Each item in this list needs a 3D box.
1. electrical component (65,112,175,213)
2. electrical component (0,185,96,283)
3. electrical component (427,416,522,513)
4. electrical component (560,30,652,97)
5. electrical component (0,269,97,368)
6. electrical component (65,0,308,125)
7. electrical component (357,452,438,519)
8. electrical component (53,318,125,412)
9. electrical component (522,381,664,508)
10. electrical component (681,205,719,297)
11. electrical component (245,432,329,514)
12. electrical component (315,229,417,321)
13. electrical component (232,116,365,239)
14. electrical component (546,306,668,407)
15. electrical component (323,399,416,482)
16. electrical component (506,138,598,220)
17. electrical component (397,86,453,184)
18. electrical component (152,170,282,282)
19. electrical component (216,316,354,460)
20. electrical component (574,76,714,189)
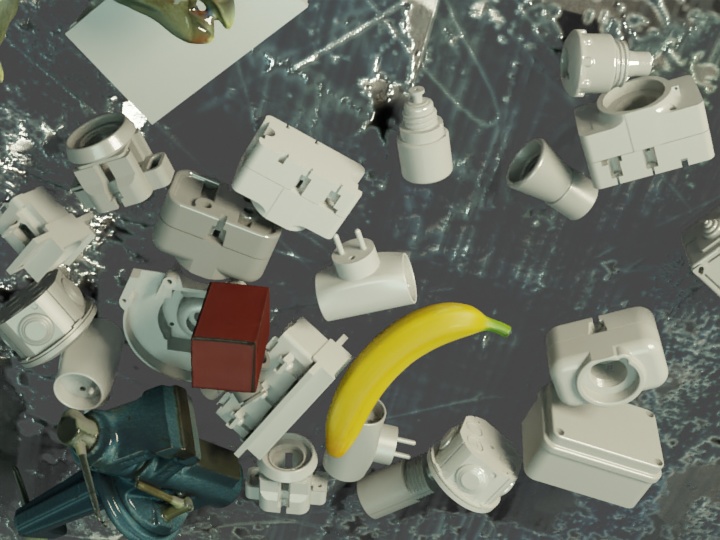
[{"bbox_3d":[-0.194,-0.086,0.844,0.078,0.058,0.057,-14,125,14],"label":"electrical component"},{"bbox_3d":[-0.261,-0.032,0.880,0.042,0.081,0.063,-41,90,27],"label":"electrical component"},{"bbox_3d":[0.106,0.178,0.991,0.080,0.080,0.051,31,116,-16],"label":"electrical component"},{"bbox_3d":[0.178,-0.149,0.778,0.062,0.048,0.048,0,125,-3],"label":"electrical component"},{"bbox_3d":[-0.271,0.042,0.926,0.080,0.080,0.051,-27,113,21],"label":"electrical component"},{"bbox_3d":[-0.118,-0.188,0.762,0.150,0.061,0.089,-32,117,23],"label":"electrical component"},{"bbox_3d":[0.042,0.205,1.035,0.081,0.043,0.043,-27,119,22],"label":"electrical component"},{"bbox_3d":[-0.242,0.097,0.962,0.044,0.077,0.079,9,125,-2],"label":"electrical component"},{"bbox_3d":[0.208,0.155,0.967,0.113,0.078,0.057,18,127,-8],"label":"electrical component"},{"bbox_3d":[0.301,-0.015,0.850,0.096,0.061,0.062,38,119,-20],"label":"electrical component"},{"bbox_3d":[-0.070,0.193,1.028,0.078,0.058,0.057,5,128,1],"label":"electrical component"},{"bbox_3d":[0.000,0.000,0.895,0.077,0.044,0.079,-12,123,13],"label":"electrical component"},{"bbox_3d":[-0.050,-0.069,0.847,0.089,0.050,0.055,27,122,-14],"label":"electrical component"},{"bbox_3d":[0.211,0.077,0.923,0.095,0.059,0.053,-15,122,15],"label":"electrical component"},{"bbox_3d":[0.012,0.160,1.007,0.079,0.043,0.077,13,125,-5],"label":"electrical component"},{"bbox_3d":[0.153,-0.068,0.839,0.065,0.044,0.044,30,122,-21],"label":"electrical component"},{"bbox_3d":[0.048,-0.102,0.822,0.040,0.040,0.078,-5,124,8],"label":"electrical component"},{"bbox_3d":[-0.117,-0.032,0.876,0.095,0.053,0.059,21,124,-10],"label":"electrical component"},{"bbox_3d":[-0.071,0.103,0.960,0.063,0.079,0.121,43,120,2],"label":"electrical component"},{"bbox_3d":[0.210,-0.106,0.800,0.089,0.050,0.055,-15,122,14],"label":"electrical component"}]
